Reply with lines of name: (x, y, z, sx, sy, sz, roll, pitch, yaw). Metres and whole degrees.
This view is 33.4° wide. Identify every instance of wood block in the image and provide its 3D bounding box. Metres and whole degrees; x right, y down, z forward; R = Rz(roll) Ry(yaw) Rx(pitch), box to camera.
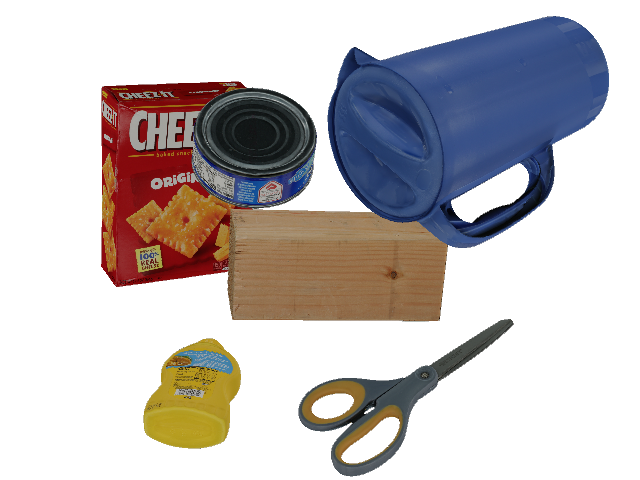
wood block: (0.013, 0.025, 1.066, 0.206, 0.091, 0.090, 1, 18, -8)

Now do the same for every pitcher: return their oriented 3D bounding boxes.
pitcher: (0.140, -0.105, 0.913, 0.242, 0.149, 0.145, -24, 35, -34)

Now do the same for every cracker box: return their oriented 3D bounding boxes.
cracker box: (-0.158, -0.064, 1.192, 0.164, 0.214, 0.072, -6, 26, -26)

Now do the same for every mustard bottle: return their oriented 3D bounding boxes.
mustard bottle: (-0.146, 0.172, 1.281, 0.096, 0.058, 0.191, 3, 25, 3)

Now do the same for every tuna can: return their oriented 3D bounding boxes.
tuna can: (-0.046, -0.065, 0.735, 0.086, 0.086, 0.034, 0, -38, -8)

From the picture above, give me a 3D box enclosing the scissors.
scissors: (0.062, 0.107, 0.846, 0.096, 0.016, 0.201, 23, 48, 30)
